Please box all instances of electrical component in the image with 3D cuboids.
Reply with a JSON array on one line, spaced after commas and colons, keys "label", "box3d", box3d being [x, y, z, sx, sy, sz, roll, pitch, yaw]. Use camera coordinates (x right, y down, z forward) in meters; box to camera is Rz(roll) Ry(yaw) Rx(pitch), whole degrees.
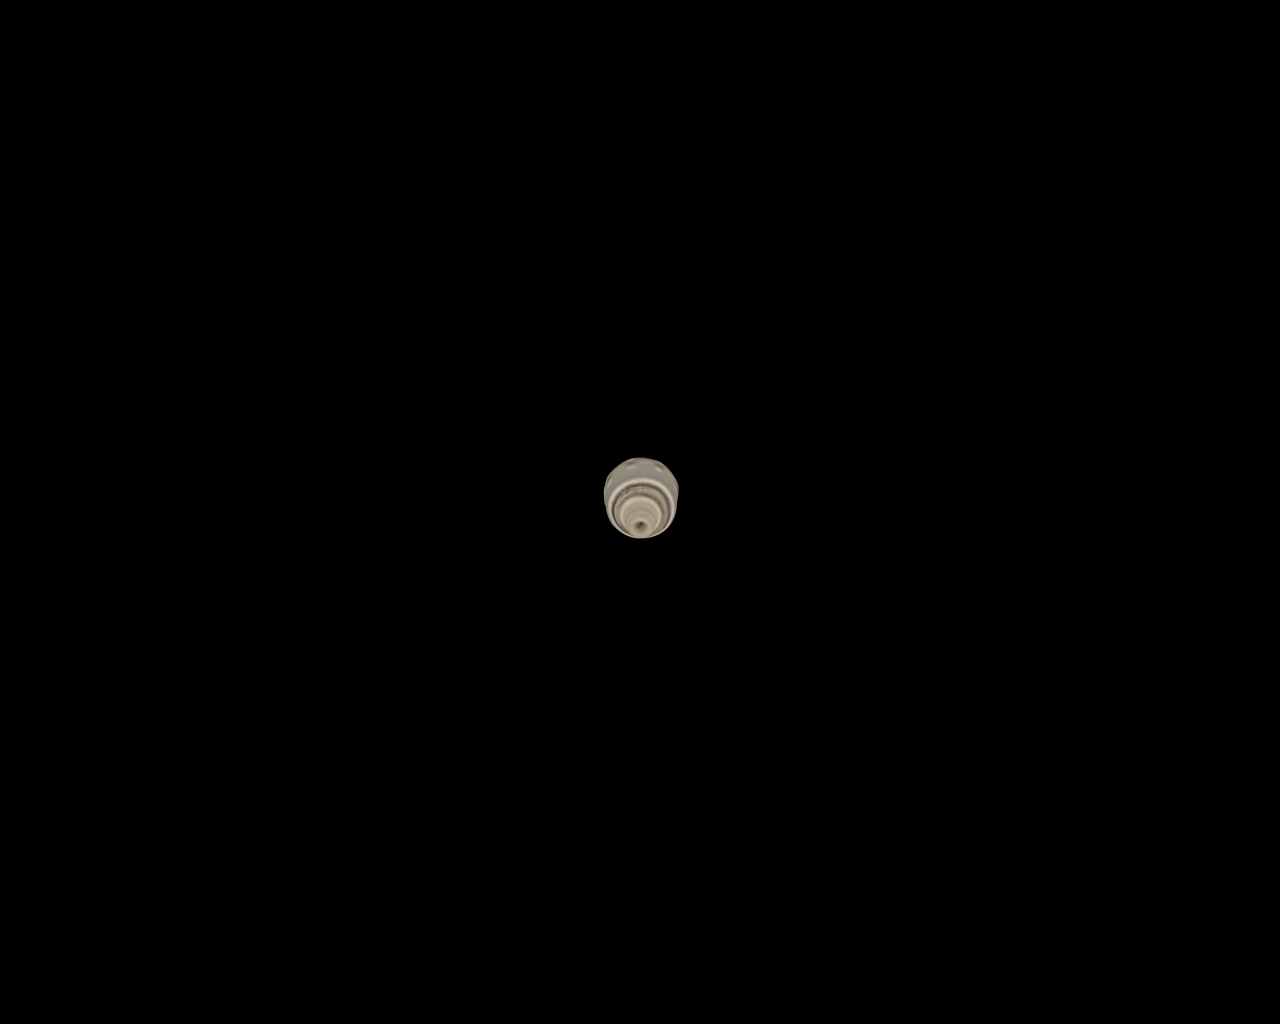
[{"label": "electrical component", "box3d": [0.001, -0.003, 0.650, 0.048, 0.048, 0.062, 0, 23, 0]}]
